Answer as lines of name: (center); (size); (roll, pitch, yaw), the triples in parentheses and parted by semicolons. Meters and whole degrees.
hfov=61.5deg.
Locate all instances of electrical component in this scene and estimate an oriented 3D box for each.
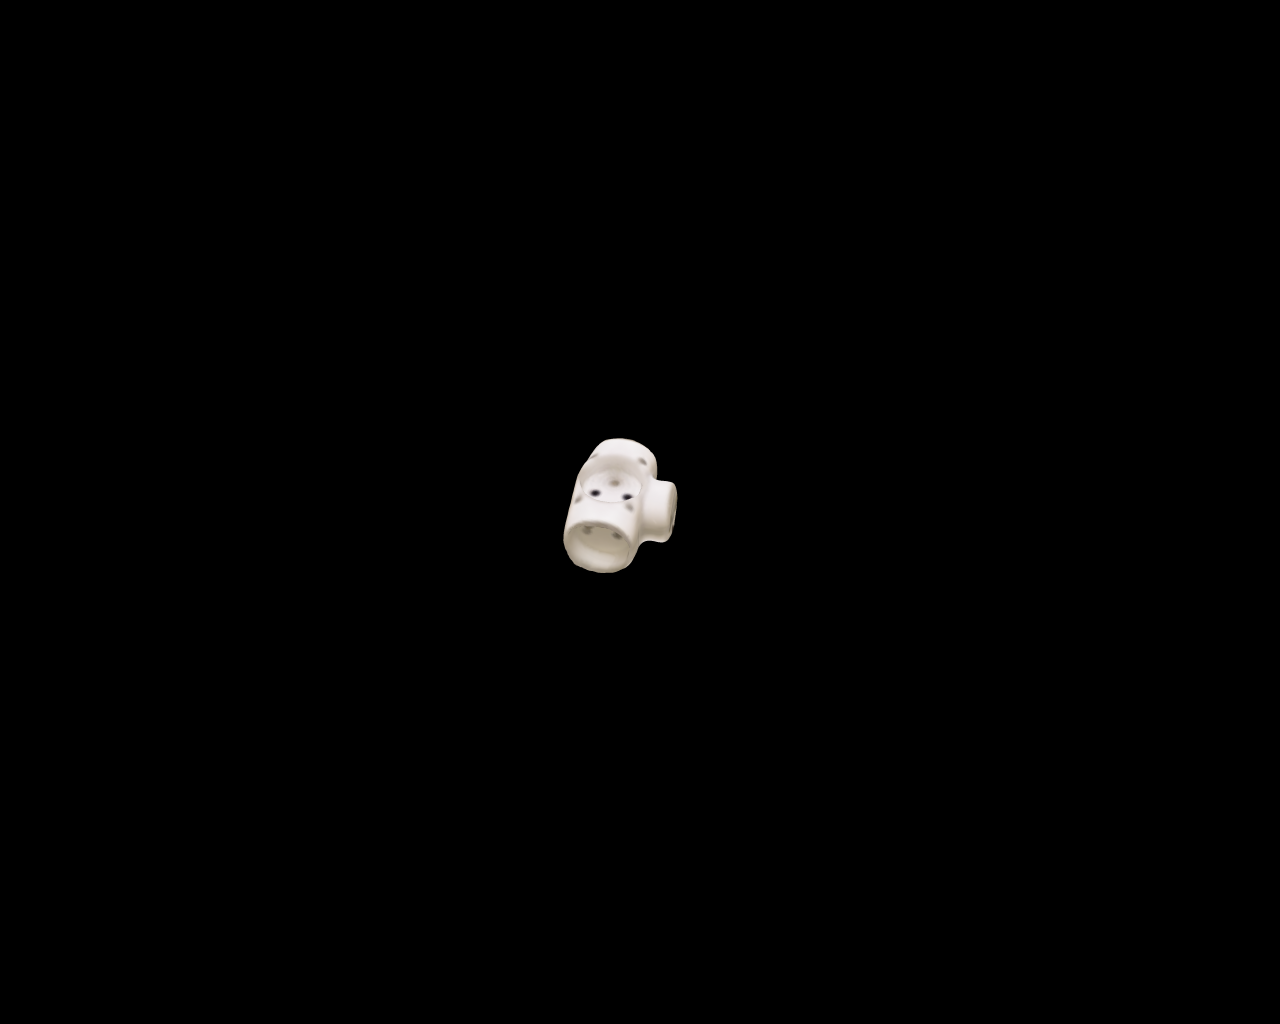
electrical component: (0.001, -0.003, 0.650); (0.079, 0.044, 0.077); (8, 44, 8)
